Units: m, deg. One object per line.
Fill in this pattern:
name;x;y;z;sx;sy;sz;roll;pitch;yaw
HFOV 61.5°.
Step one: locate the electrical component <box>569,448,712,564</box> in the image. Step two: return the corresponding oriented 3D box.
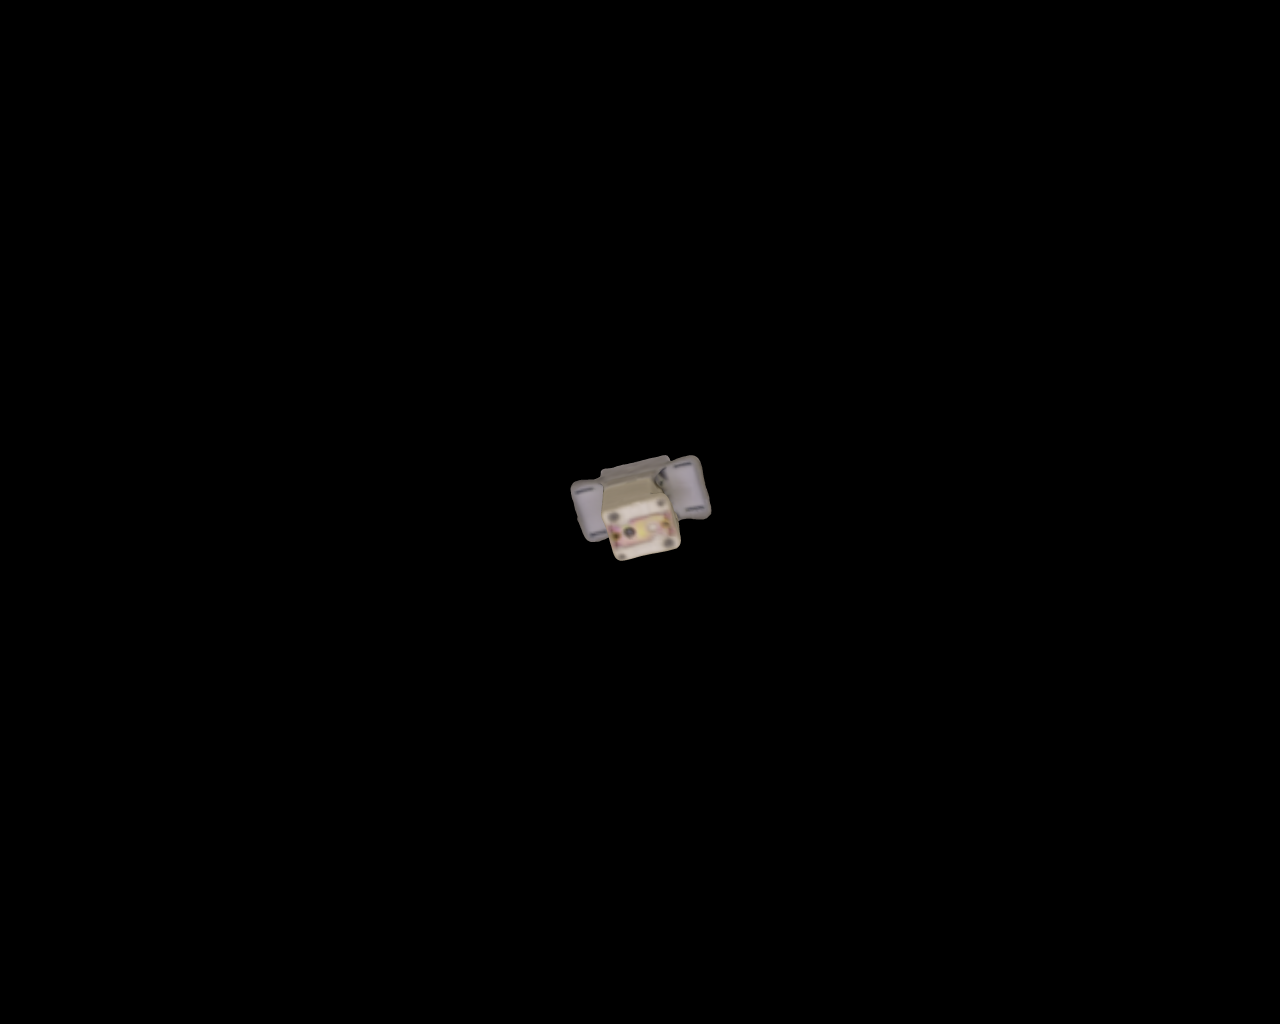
electrical component;0.001;-0.003;0.650;0.081;0.042;0.064;-14;26;7
